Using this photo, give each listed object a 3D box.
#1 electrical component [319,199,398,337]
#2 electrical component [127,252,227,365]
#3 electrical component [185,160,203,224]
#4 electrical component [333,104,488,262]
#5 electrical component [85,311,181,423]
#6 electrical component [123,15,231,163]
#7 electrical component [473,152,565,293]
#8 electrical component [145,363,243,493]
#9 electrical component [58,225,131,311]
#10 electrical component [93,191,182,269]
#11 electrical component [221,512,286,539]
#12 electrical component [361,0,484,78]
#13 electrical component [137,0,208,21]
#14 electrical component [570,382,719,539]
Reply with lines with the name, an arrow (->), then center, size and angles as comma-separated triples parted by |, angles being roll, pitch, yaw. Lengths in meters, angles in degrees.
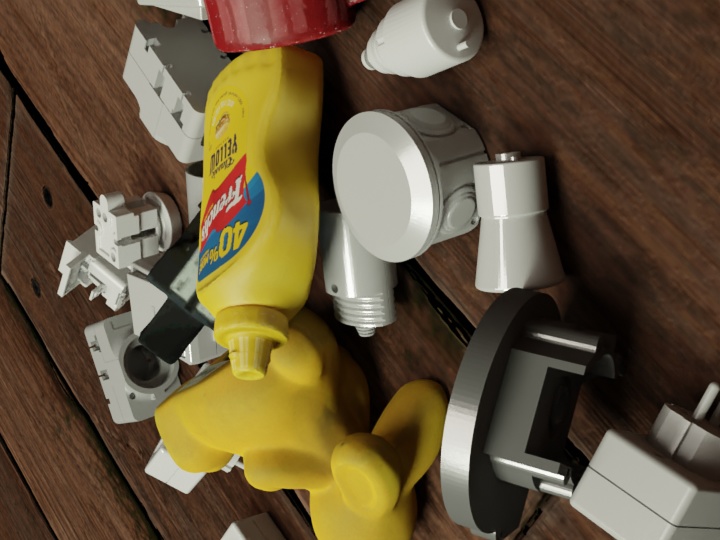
electrical component -> 0.000, 0.000, 0.635 | 0.043, 0.043, 0.081 | 14, 116, 50
electrical component -> -0.126, 0.028, 0.798 | 0.096, 0.061, 0.061 | 23, 122, 46
electrical component -> -0.097, -0.032, 0.749 | 0.043, 0.043, 0.081 | 26, 125, 45
electrical component -> 0.026, -0.048, 0.572 | 0.080, 0.051, 0.080 | 26, 125, 45
electrical component -> -0.191, 0.081, 0.918 | 0.056, 0.050, 0.089 | -17, 91, 55
electrical component -> -0.118, -0.121, 0.731 | 0.089, 0.050, 0.055 | 54, 141, 22
electrical component -> 0.076, -0.025, 0.527 | 0.044, 0.044, 0.065 | 4, 104, 52
electrical component -> -0.108, 0.129, 0.817 | 0.076, 0.083, 0.047 | 30, 141, -8
electrical component -> -0.207, -0.004, 0.887 | 0.064, 0.081, 0.042 | 40, 139, 5
electrical component -> -0.173, -0.034, 0.839 | 0.048, 0.055, 0.066 | 31, 128, 42
electrical component -> -0.086, 0.238, 0.820 | 0.083, 0.076, 0.047 | 50, 123, 27
electrical component -> 0.028, -0.118, 0.548 | 0.078, 0.040, 0.040 | -10, 97, 54
electrical component -> -0.100, -0.190, 0.667 | 0.096, 0.062, 0.061 | 18, 119, 48
electrical component -> 0.142, 0.084, 0.472 | 0.047, 0.066, 0.076 | 34, 101, 41
